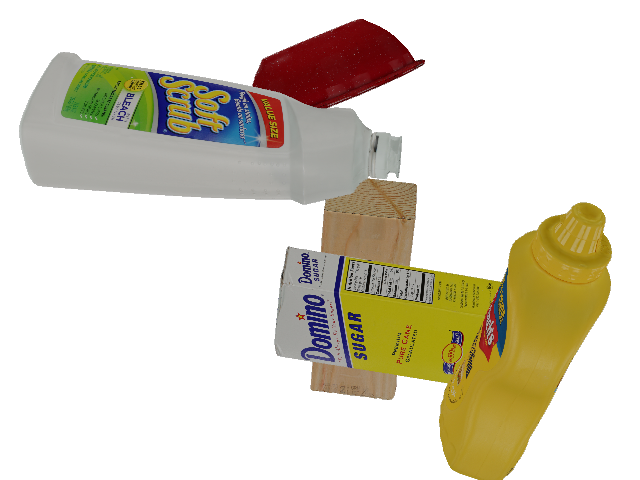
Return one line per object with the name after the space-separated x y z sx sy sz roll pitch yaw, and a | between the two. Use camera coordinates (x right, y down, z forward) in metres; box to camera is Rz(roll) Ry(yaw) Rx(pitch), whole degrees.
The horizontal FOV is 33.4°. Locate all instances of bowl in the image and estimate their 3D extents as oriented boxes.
0.003 -0.144 0.896 0.162 0.055 0.162 -22 9 3 | bowl

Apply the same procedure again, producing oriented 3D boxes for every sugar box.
0.055 0.062 0.819 0.176 0.048 0.093 7 -43 0 | sugar box

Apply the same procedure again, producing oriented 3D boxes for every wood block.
0.044 0.048 1.089 0.090 0.206 0.090 6 26 4 | wood block

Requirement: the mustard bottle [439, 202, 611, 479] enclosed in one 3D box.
0.121 0.052 0.618 0.058 0.192 0.096 19 45 3 | mustard bottle

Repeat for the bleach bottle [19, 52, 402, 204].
-0.069 -0.073 0.732 0.251 0.068 0.102 5 44 7 | bleach bottle
